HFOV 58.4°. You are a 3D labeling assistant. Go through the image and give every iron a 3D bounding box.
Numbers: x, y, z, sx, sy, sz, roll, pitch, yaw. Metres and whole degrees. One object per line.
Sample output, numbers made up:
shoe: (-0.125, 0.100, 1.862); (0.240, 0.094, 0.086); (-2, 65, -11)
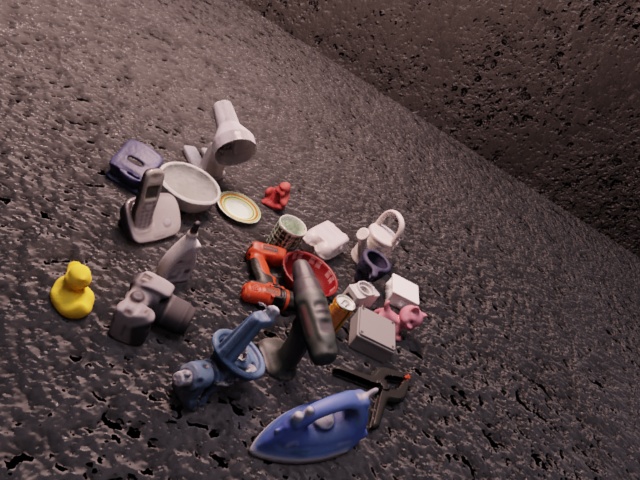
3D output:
iron: (-0.002, 0.345, 1.098); (0.259, 0.141, 0.118); (0, 45, -43)

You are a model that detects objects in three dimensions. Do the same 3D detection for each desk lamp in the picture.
desk lamp: (-0.281, -0.268, 1.601); (0.118, 0.213, 0.202); (1, 44, -41)

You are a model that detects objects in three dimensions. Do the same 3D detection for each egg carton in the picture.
egg carton: (0.015, 0.006, 1.641); (0.107, 0.069, 0.151); (41, 32, 12)

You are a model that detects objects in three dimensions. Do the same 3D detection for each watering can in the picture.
watering can: (0.176, -0.003, 1.682); (0.100, 0.194, 0.173); (43, 33, 15)

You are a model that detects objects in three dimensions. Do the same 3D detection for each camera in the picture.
camera: (-0.319, 0.137, 1.126); (0.137, 0.100, 0.143); (28, 32, -10)

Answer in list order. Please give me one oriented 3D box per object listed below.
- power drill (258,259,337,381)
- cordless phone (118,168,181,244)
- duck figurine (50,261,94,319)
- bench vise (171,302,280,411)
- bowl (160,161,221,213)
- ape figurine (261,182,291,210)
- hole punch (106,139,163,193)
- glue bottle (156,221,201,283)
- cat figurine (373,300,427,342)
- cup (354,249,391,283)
power drill: (-0.048, 0.185, 1.207); (0.076, 0.208, 0.229); (7, 41, -37)
cordless phone: (-0.368, -0.087, 1.303); (0.094, 0.185, 0.148); (44, 33, 16)
duck figurine: (-0.458, 0.088, 1.078); (0.078, 0.086, 0.104); (4, 42, -40)
bench vise: (-0.160, 0.217, 1.049); (0.121, 0.219, 0.208); (38, 32, 7)
bowl: (-0.346, -0.123, 1.477); (0.168, 0.074, 0.167); (24, 33, -16)
ape figurine: (-0.118, -0.134, 1.685); (0.076, 0.092, 0.077); (-1, 45, -43)
hole punch: (-0.463, -0.184, 1.437); (0.109, 0.091, 0.101); (31, 32, -6)
glue bottle: (-0.292, 0.024, 1.234); (0.078, 0.173, 0.037); (-4, 47, -45)
cat figurine: (0.215, 0.202, 1.514); (0.128, 0.117, 0.067); (29, 32, -9)
cup: (0.138, 0.094, 1.611); (0.092, 0.095, 0.118); (29, 32, -9)
